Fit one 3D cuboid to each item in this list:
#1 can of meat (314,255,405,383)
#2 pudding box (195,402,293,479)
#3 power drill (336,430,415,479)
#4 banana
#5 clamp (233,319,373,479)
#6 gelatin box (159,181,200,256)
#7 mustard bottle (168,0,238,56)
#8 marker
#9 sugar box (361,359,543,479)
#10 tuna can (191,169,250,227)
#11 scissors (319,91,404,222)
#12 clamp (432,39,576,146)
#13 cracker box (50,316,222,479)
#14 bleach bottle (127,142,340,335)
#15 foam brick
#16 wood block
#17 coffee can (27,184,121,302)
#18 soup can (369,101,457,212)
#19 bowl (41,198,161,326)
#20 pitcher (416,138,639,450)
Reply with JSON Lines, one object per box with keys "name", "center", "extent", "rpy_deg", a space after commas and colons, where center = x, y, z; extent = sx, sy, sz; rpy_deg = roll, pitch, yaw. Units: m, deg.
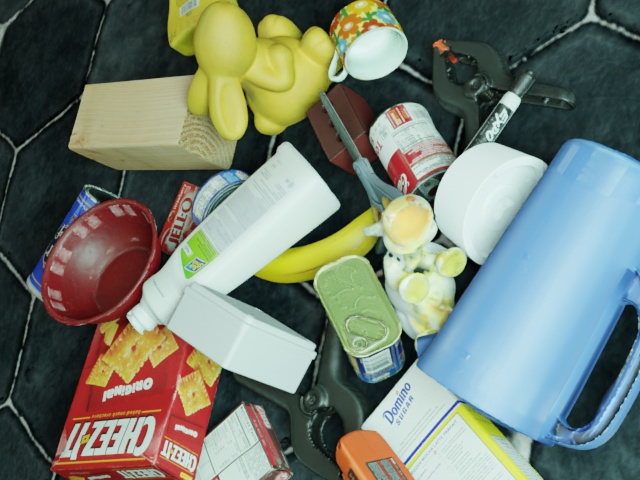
{"name": "can of meat", "center": [0.040, 0.078, 1.020], "extent": [0.057, 0.084, 0.102], "rpy_deg": [-25, 61, -4]}
{"name": "pudding box", "center": [-0.090, 0.239, 1.117], "extent": [0.114, 0.039, 0.090], "rpy_deg": [-42, 49, 17]}
{"name": "power drill", "center": [0.012, 0.263, 0.980], "extent": [0.185, 0.057, 0.188], "rpy_deg": [50, 126, 31]}
{"name": "banana", "center": [-0.007, 0.013, 1.138], "extent": [0.198, 0.037, 0.069], "rpy_deg": [-21, 35, 29]}
{"name": "clamp", "center": [0.006, 0.154, 1.070], "extent": [0.165, 0.036, 0.210], "rpy_deg": [-46, 50, 15]}
{"name": "gelatin box", "center": [-0.150, -0.017, 1.266], "extent": [0.073, 0.030, 0.089], "rpy_deg": [24, 90, 42]}
{"name": "mustard bottle", "center": [-0.156, -0.337, 1.372], "extent": [0.096, 0.058, 0.191], "rpy_deg": [-24, 60, 30]}
{"name": "marker", "center": [0.164, -0.109, 1.001], "extent": [0.020, 0.020, 0.121], "rpy_deg": [35, 90, 42]}
{"name": "sugar box", "center": [0.121, 0.197, 0.955], "extent": [0.093, 0.048, 0.176], "rpy_deg": [-52, 46, 13]}
{"name": "tuna can", "center": [-0.100, -0.035, 1.195], "extent": [0.086, 0.086, 0.034], "rpy_deg": [-55, 47, 9]}
{"name": "scissors", "center": [0.051, -0.068, 1.055], "extent": [0.202, 0.016, 0.096], "rpy_deg": [66, 163, 3]}
{"name": "clamp", "center": [0.171, -0.148, 1.048], "extent": [0.120, 0.039, 0.171], "rpy_deg": [-31, 56, 11]}
{"name": "cracker box", "center": [-0.194, 0.162, 1.178], "extent": [0.164, 0.072, 0.213], "rpy_deg": [-12, 52, 36]}
{"name": "bleach bottle", "center": [-0.102, 0.007, 1.139], "extent": [0.251, 0.068, 0.103], "rpy_deg": [-39, 37, 0]}
{"name": "foam brick", "center": [0.030, -0.118, 1.142], "extent": [0.053, 0.051, 0.078], "rpy_deg": [-40, 53, 21]}
{"name": "wood block", "center": [-0.203, -0.141, 1.317], "extent": [0.207, 0.090, 0.091], "rpy_deg": [2, 75, 40]}
{"name": "coffee can", "center": [-0.280, 0.017, 1.312], "extent": [0.103, 0.102, 0.140], "rpy_deg": [39, 99, 41]}
{"name": "soup can", "center": [0.098, -0.081, 1.061], "extent": [0.069, 0.068, 0.102], "rpy_deg": [-41, 52, 20]}
{"name": "bowl", "center": [-0.236, 0.034, 1.209], "extent": [0.162, 0.055, 0.162], "rpy_deg": [-17, 53, 24]}
{"name": "pitcher", "center": [0.203, 0.046, 0.894], "extent": [0.243, 0.149, 0.145], "rpy_deg": [-59, 8, 1]}
